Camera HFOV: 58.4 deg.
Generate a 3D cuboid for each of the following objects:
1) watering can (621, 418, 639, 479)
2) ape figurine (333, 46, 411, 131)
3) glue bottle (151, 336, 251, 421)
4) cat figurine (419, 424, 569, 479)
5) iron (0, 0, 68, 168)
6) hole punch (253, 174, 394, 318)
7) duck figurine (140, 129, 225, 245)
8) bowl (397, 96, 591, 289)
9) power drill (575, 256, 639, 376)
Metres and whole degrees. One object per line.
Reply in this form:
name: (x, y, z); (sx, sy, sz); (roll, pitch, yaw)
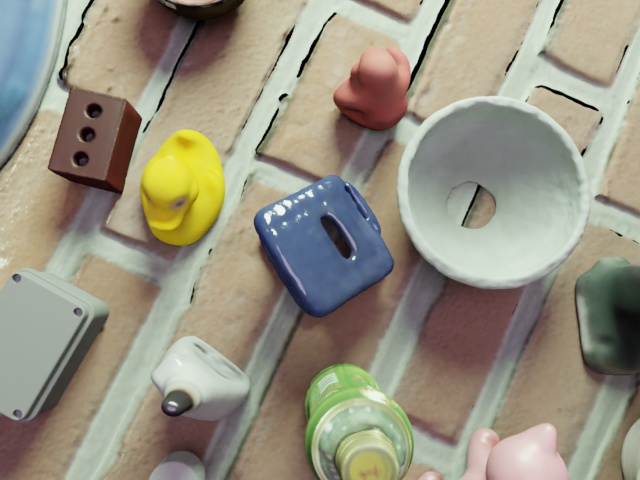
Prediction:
watering can: (0.323, 0.200, 0.439); (0.173, 0.194, 0.101); (-23, 85, -4)
ape figurine: (0.050, -0.142, 0.512); (0.078, 0.092, 0.076); (-18, 85, -4)
glue bottle: (-0.096, 0.112, 0.441); (0.078, 0.173, 0.037); (39, 84, 2)
cat figurine: (0.148, 0.206, 0.470); (0.128, 0.117, 0.067); (-41, 87, -5)
iron: (-0.304, -0.178, 0.477); (0.118, 0.141, 0.258); (6, 84, -1)
hole punch: (0.005, 0.002, 0.497); (0.101, 0.091, 0.108); (-33, 86, -5)
duck figurine: (-0.125, -0.050, 0.500); (0.077, 0.086, 0.105); (11, 84, -1)
bowl: (0.145, -0.038, 0.515); (0.167, 0.074, 0.167); (0, 84, -2)
power drill: (0.285, 0.070, 0.443); (0.075, 0.208, 0.230); (-5, 85, -2)
